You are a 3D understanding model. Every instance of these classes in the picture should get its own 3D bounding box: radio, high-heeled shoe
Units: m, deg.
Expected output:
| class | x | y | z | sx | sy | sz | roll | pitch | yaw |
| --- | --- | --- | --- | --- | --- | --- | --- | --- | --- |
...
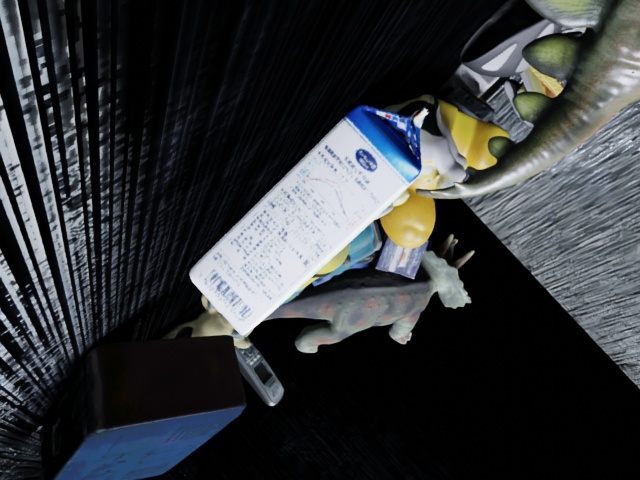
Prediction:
| class | x | y | z | sx | sy | sz | roll | pitch | yaw |
| --- | --- | --- | --- | --- | --- | --- | --- | --- | --- |
| radio | -0.176 | 0.170 | 0.507 | 0.131 | 0.073 | 0.229 | 4 | 143 | -36 |
| high-heeled shoe | 0.227 | -0.257 | 0.503 | 0.145 | 0.086 | 0.248 | -10 | 150 | -10 |

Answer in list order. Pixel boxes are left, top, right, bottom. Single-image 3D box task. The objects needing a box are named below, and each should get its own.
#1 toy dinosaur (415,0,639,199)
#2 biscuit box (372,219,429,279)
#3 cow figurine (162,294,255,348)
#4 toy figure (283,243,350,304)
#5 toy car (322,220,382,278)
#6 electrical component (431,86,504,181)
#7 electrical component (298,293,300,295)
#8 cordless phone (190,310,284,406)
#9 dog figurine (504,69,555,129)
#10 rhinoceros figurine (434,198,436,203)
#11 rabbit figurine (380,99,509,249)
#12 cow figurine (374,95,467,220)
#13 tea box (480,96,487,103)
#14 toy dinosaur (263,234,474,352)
| class | x | y | z | sx | sy | sz | roll | pitch | yaw |
| --- | --- | --- | --- | --- | --- | --- | --- | --- | --- |
| toy dinosaur | 0.263 | -0.182 | 0.387 | 0.471 | 0.199 | 0.105 | -54 | 165 | 17 |
| biscuit box | 0.102 | -0.015 | 0.811 | 0.203 | 0.059 | 0.062 | -102 | -152 | -69 |
| cow figurine | -0.162 | 0.135 | 0.667 | 0.195 | 0.085 | 0.127 | -36 | 176 | -24 |
| toy figure | -0.035 | 0.021 | 0.590 | 0.089 | 0.082 | 0.180 | -8 | 158 | -28 |
| toy car | -0.002 | -0.002 | 0.746 | 0.103 | 0.109 | 0.162 | -8 | 166 | -42 |
| electrical component | 0.185 | -0.145 | 0.751 | 0.058 | 0.115 | 0.134 | -44 | 163 | -28 |
| electrical component | -0.048 | 0.035 | 0.696 | 0.045 | 0.078 | 0.102 | -31 | 167 | -48 |
| cordless phone | -0.137 | 0.192 | 0.809 | 0.089 | 0.184 | 0.146 | -39 | 179 | 23 |
| dog figurine | 0.350 | -0.271 | 0.717 | 0.219 | 0.191 | 0.108 | -27 | 173 | 7 |
| rhinoceros figurine | 0.123 | -0.085 | 0.809 | 0.190 | 0.112 | 0.073 | -23 | 135 | -59 |
| rabbit figurine | 0.113 | -0.079 | 0.646 | 0.163 | 0.122 | 0.173 | 32 | -71 | 57 |
| cow figurine | 0.058 | -0.075 | 0.550 | 0.167 | 0.098 | 0.068 | -22 | -168 | 29 |
| tea box | 0.193 | -0.182 | 0.902 | 0.169 | 0.068 | 0.098 | -45 | 176 | 33 |
| toy dinosaur | 0.079 | 0.087 | 0.837 | 0.405 | 0.131 | 0.192 | -8 | 148 | -32 |
